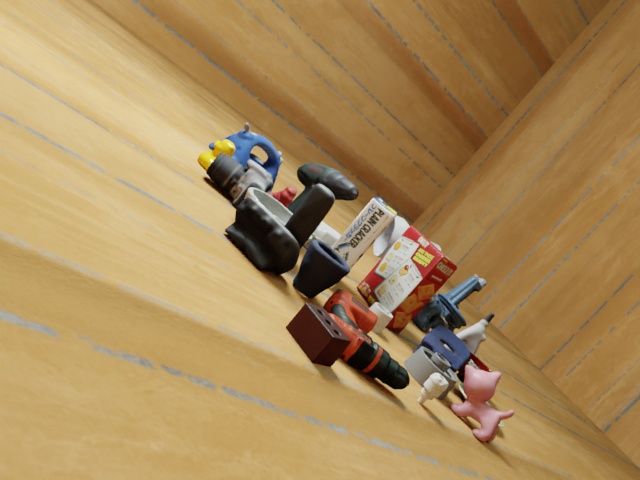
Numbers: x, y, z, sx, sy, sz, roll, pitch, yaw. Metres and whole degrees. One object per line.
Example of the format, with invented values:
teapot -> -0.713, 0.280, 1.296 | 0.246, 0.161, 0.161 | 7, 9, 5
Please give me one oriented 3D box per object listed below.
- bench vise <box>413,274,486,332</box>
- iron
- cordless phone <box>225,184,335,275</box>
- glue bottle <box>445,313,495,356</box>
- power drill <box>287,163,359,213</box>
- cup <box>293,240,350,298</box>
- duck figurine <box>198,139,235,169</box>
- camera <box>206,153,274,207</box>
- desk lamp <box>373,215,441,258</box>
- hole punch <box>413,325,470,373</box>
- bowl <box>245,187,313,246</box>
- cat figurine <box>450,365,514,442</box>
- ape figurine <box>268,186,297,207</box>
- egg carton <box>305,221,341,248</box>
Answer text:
bench vise -> 0.379, 0.183, 1.637 | 0.121, 0.219, 0.208 | 45, 11, 28
iron -> -0.171, -0.214, 1.542 | 0.118, 0.141, 0.259 | 46, 11, 31
cordless phone -> -0.067, -0.044, 1.040 | 0.147, 0.185, 0.094 | 43, 10, 15
glue bottle -> 0.402, 0.260, 1.520 | 0.078, 0.173, 0.037 | 40, 9, -1
power drill -> -0.021, -0.083, 1.326 | 0.076, 0.208, 0.229 | 34, 12, -36
cup -> -0.007, 0.057, 1.087 | 0.092, 0.095, 0.117 | 37, 10, -18
duck figurine -> -0.239, -0.201, 1.386 | 0.078, 0.086, 0.104 | 30, 14, -48
camera -> -0.180, -0.143, 1.306 | 0.137, 0.100, 0.143 | 39, 10, -8
desk lamp -> 0.210, 0.063, 1.546 | 0.204, 0.213, 0.118 | 38, 10, -17
hole punch -> 0.279, 0.257, 1.302 | 0.108, 0.091, 0.101 | 43, 10, 15
bowl -> -0.100, -0.030, 1.180 | 0.168, 0.074, 0.167 | 39, 10, -7
cat figurine -> 0.323, 0.314, 1.133 | 0.127, 0.117, 0.067 | 46, 11, 31
ape figurine -> -0.096, -0.102, 1.471 | 0.077, 0.092, 0.076 | 42, 9, 9
egg carton -> 0.014, 0.005, 1.479 | 0.151, 0.069, 0.107 | 34, 12, -36
